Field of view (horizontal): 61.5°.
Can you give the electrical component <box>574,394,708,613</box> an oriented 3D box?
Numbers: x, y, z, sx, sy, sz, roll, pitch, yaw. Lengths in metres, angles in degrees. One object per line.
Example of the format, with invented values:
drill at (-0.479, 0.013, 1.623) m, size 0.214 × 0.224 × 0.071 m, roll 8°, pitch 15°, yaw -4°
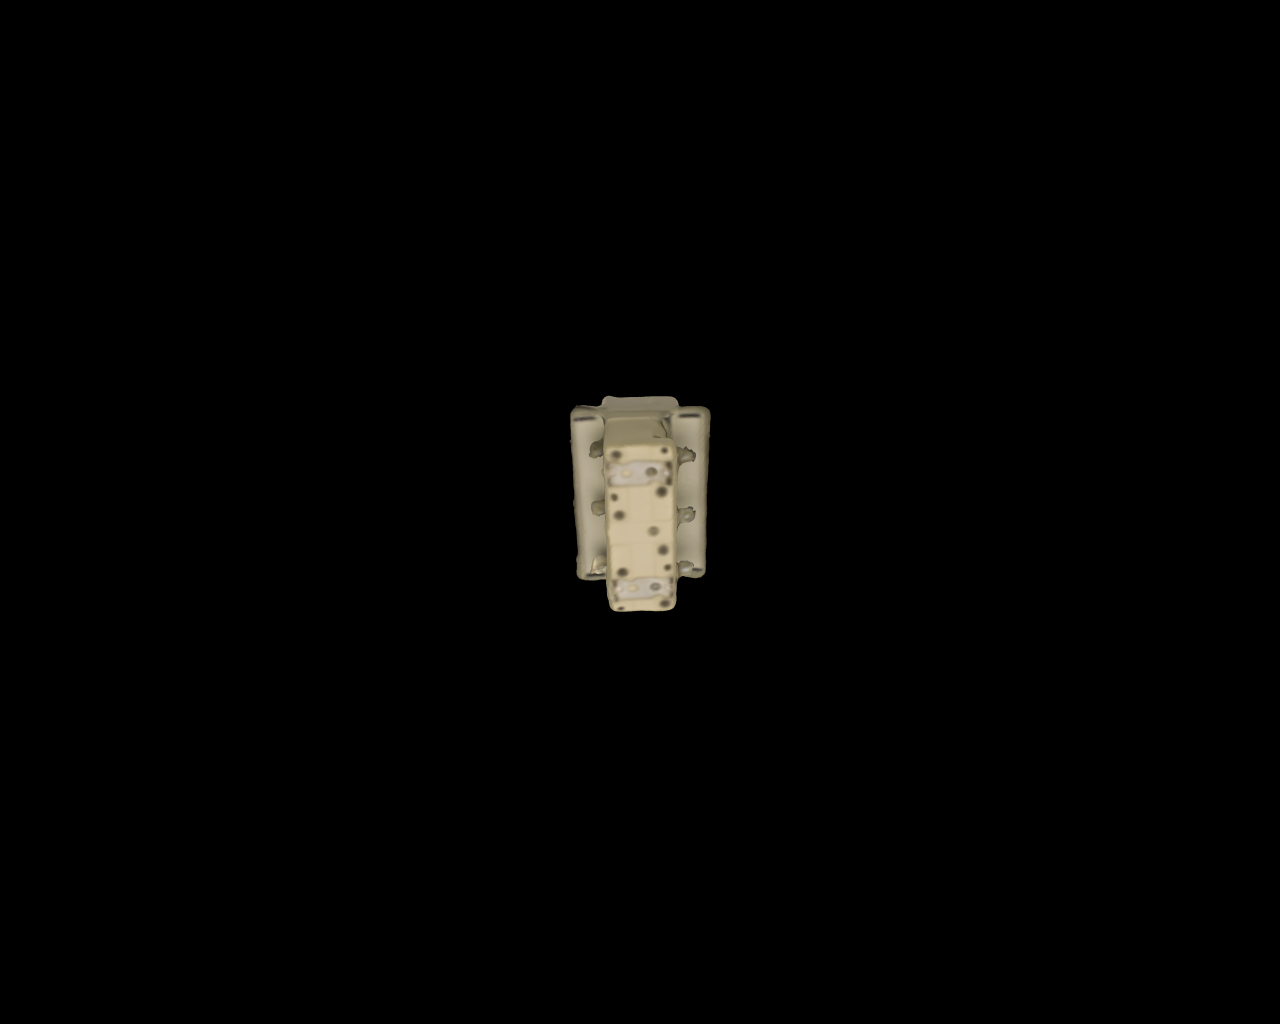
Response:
electrical component at (0.001, -0.003, 0.650) m, size 0.079 × 0.121 × 0.063 m, roll 0°, pitch 32°, yaw 0°
